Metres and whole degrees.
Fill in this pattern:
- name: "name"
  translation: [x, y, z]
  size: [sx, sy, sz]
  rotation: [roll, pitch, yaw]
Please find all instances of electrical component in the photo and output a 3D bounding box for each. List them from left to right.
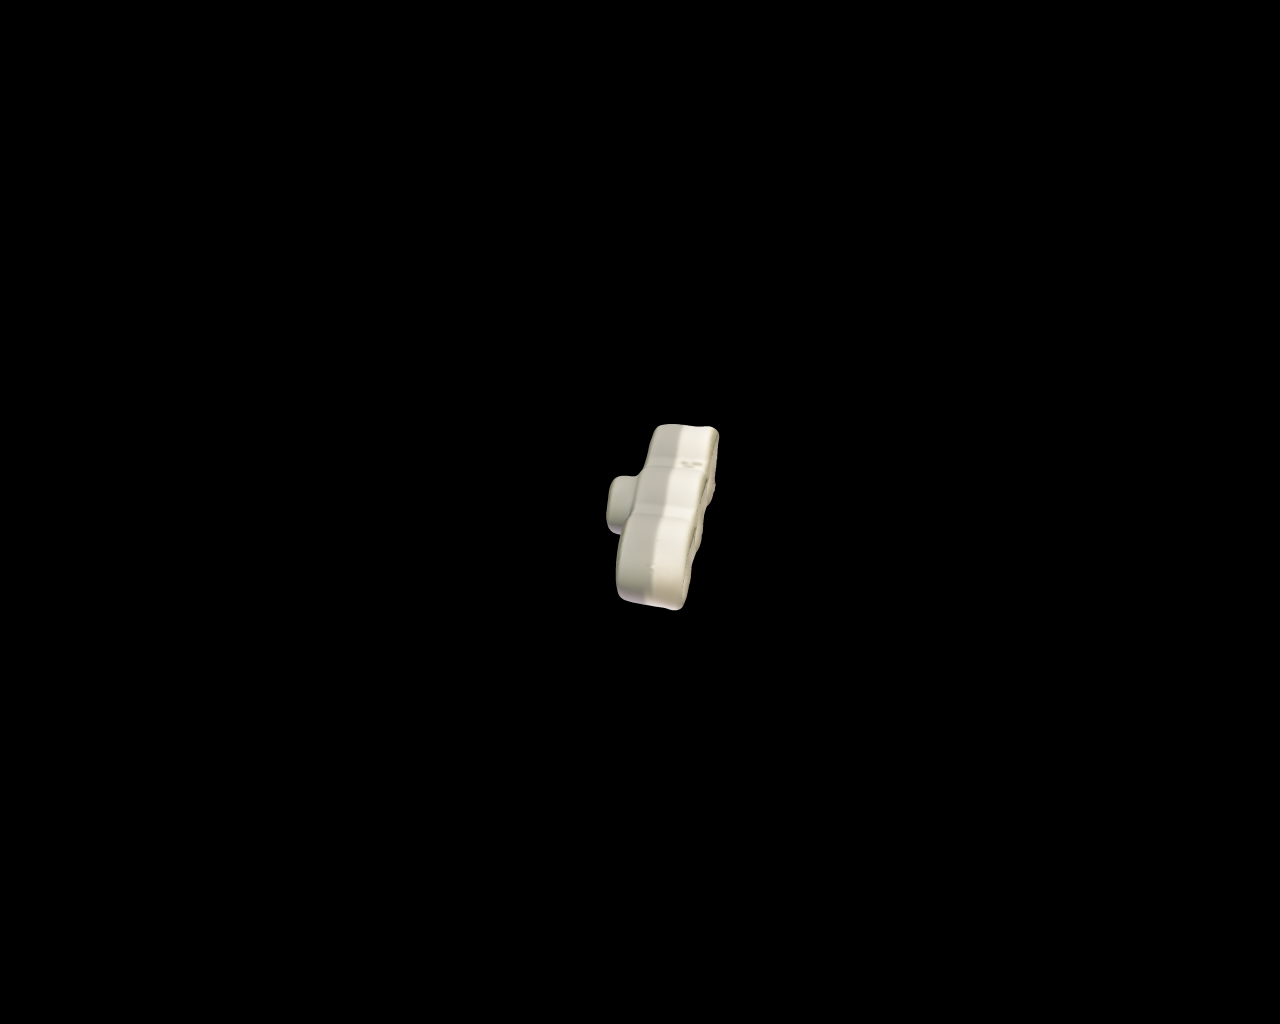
- name: "electrical component"
  translation: [0.001, -0.003, 0.650]
  size: [0.074, 0.052, 0.138]
  rotation: [8, 44, 9]
